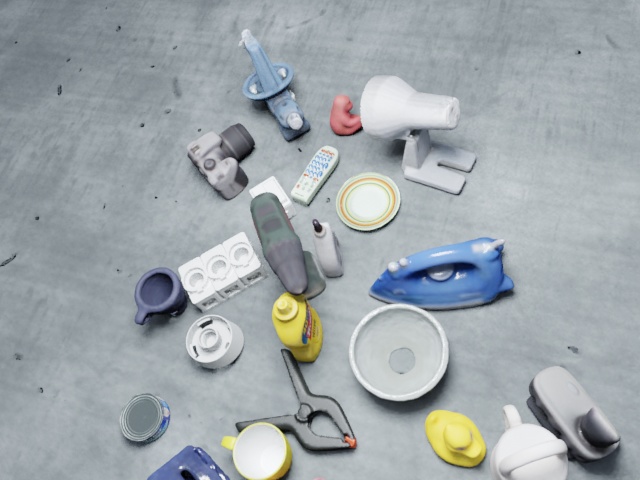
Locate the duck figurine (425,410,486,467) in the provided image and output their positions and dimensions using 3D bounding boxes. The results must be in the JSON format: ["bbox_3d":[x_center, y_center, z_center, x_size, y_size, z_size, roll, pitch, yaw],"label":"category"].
[{"bbox_3d":[0.213,0.310,0.906,0.104,0.086,0.077,35,77,25],"label":"duck figurine"}]

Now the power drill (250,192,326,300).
[{"bbox_3d":[-0.054,0.031,1.034,0.075,0.209,0.229,-27,61,0],"label":"power drill"}]

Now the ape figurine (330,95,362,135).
[{"bbox_3d":[0.052,-0.274,1.226,0.076,0.092,0.077,-24,61,1],"label":"ape figurine"}]

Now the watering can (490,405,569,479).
[{"bbox_3d":[0.305,0.323,0.817,0.101,0.194,0.172,-37,62,-6],"label":"watering can"}]

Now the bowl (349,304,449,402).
[{"bbox_3d":[0.137,0.199,0.985,0.167,0.075,0.167,-5,63,11],"label":"bowl"}]

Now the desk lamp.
[{"bbox_3d":[0.190,-0.209,1.093,0.202,0.214,0.118,21,71,21],"label":"desk lamp"}]

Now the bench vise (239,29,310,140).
[{"bbox_3d":[-0.091,-0.334,1.215,0.206,0.220,0.121,38,78,26],"label":"bench vise"}]

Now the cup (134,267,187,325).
[{"bbox_3d":[-0.305,0.122,1.112,0.091,0.095,0.118,22,71,22],"label":"cup"}]

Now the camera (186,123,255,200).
[{"bbox_3d":[-0.204,-0.187,1.237,0.137,0.101,0.143,-39,62,-7],"label":"camera"}]

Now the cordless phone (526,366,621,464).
[{"bbox_3d":[0.380,0.247,0.843,0.094,0.185,0.147,-34,62,-4],"label":"cordless phone"}]

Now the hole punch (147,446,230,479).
[{"bbox_3d":[-0.218,0.406,0.956,0.108,0.091,0.101,36,77,26],"label":"hole punch"}]

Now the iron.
[{"bbox_3d":[0.203,0.050,1.004,0.258,0.142,0.118,-11,62,8],"label":"iron"}]

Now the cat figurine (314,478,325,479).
[{"bbox_3d":[-0.054,0.414,0.899,0.127,0.118,0.067,-16,62,5],"label":"cat figurine"}]

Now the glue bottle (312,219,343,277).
[{"bbox_3d":[0.010,0.004,1.053,0.037,0.173,0.078,-9,63,9],"label":"glue bottle"}]
